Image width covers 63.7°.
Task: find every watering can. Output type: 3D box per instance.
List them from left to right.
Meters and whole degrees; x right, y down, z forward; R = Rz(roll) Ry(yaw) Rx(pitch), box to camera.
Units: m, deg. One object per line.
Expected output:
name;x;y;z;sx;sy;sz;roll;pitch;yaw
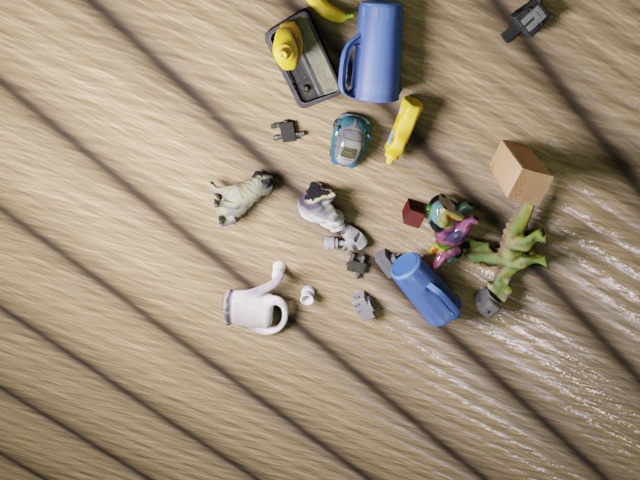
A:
watering can;-0.215;0.205;1.710;0.224;0.106;0.339;6;135;0

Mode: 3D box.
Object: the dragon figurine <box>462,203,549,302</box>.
dragon figurine;0.559;0.016;1.579;0.242;0.125;0.403;-11;117;19

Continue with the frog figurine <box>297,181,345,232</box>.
frog figurine;0.005;-0.078;1.552;0.138;0.125;0.156;13;136;34
